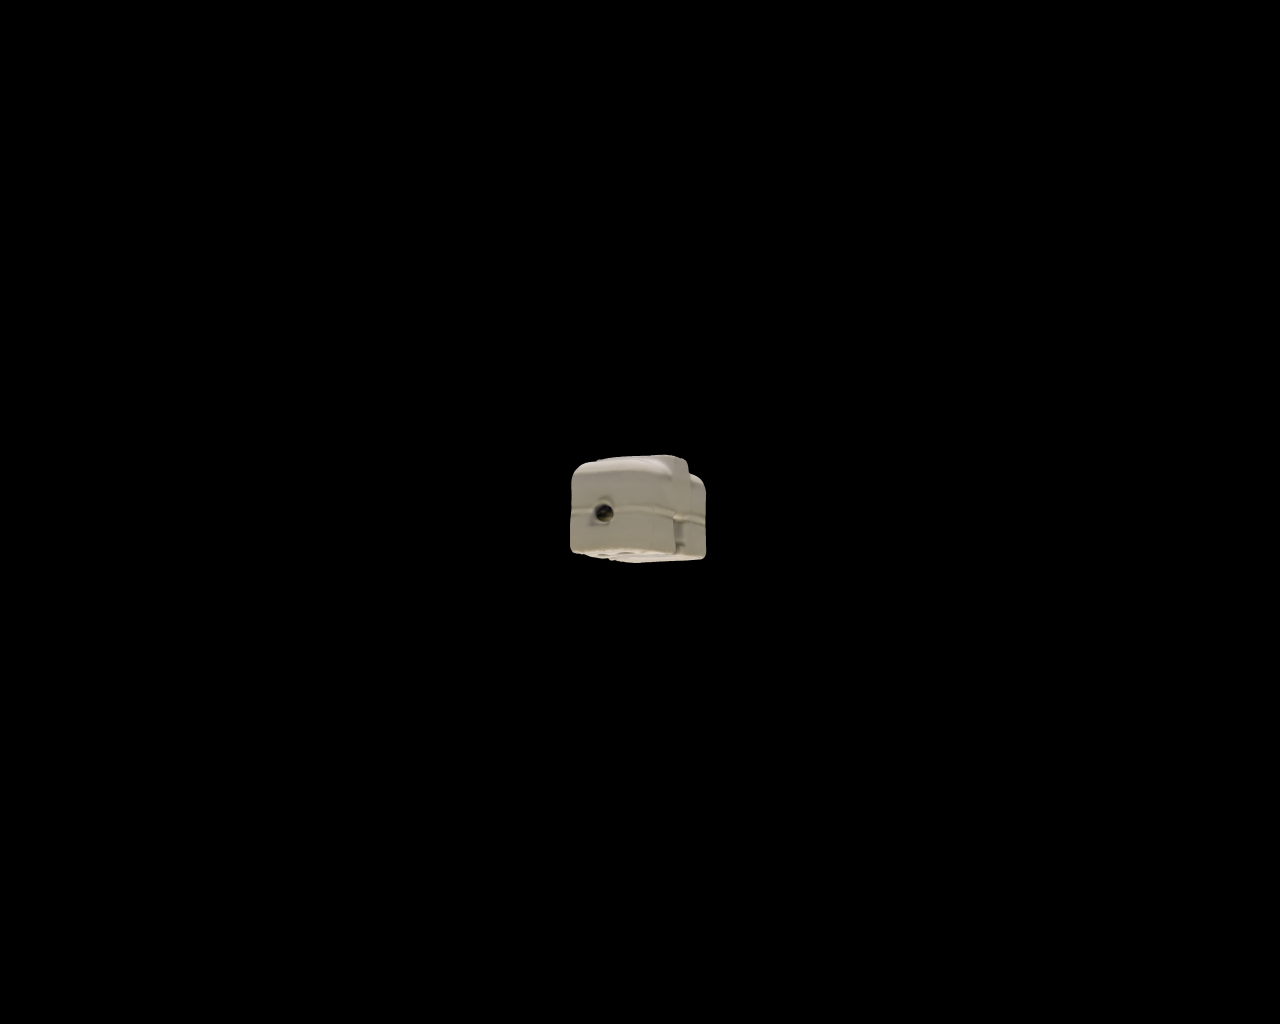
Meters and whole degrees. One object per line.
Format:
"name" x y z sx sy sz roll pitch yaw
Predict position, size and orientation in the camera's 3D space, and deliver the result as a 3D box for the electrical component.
"electrical component" 0.001 -0.003 0.650 0.054 0.059 0.095 -4 -8 28
